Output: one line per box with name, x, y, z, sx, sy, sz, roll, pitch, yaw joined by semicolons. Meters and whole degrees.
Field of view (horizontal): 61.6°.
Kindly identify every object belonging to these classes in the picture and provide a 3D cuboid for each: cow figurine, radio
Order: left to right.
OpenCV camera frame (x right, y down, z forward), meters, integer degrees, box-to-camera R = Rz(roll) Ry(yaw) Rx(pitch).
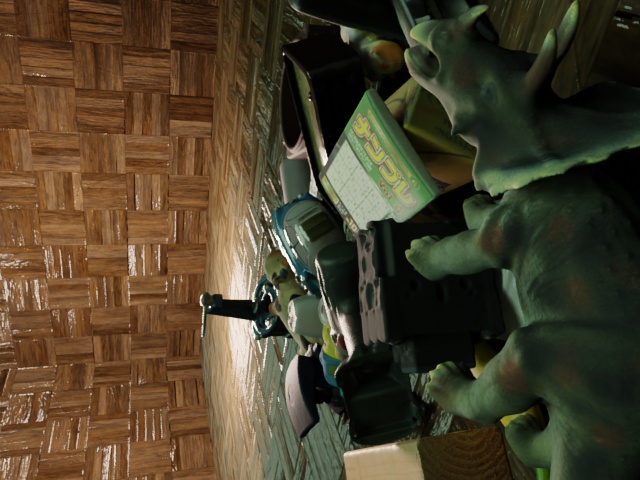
cow figurine;-0.035;0.104;0.916;0.195;0.085;0.127;59;149;7
radio;0.021;-0.145;0.719;0.131;0.073;0.229;-120;11;-55
cow figurine;0.063;-0.258;0.707;0.098;0.068;0.167;106;160;-55

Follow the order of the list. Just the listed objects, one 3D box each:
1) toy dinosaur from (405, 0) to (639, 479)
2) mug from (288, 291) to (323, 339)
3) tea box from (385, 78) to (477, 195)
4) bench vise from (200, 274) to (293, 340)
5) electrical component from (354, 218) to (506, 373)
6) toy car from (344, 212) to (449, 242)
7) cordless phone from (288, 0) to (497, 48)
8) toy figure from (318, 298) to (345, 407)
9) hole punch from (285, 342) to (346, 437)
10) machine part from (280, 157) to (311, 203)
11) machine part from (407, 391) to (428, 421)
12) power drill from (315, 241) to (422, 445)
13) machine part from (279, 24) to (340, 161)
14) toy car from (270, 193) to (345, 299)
toy dinosaur;0.164;0.046;0.347;0.192;0.131;0.404;-35;66;59
mug;0.007;0.104;0.830;0.081;0.107;0.109;-157;66;-69
tea box;0.097;-0.094;0.539;0.169;0.098;0.068;149;142;-71
bench vise;-0.130;0.138;1.074;0.224;0.240;0.129;-30;57;51
electrical component;0.096;0.048;0.474;0.058;0.115;0.134;130;135;-70
toy car;0.088;-0.010;0.629;0.202;0.073;0.056;-170;79;-72
cordless phone;0.062;-0.208;0.527;0.088;0.184;0.147;120;145;-50
toy figure;0.043;0.146;0.767;0.082;0.089;0.180;-148;50;-65
hole punch;-0.016;0.244;0.863;0.116;0.092;0.142;49;151;18
machine part;-0.026;-0.068;0.974;0.079;0.079;0.243;121;143;-58
machine part;0.083;0.217;0.673;0.039;0.084;0.139;57;170;3
power drill;0.054;0.129;0.608;0.207;0.086;0.231;-90;-12;-68
machine part;-0.006;-0.237;0.896;0.201;0.087;0.201;-177;88;-72
toy car;-0.002;-0.002;0.782;0.161;0.109;0.103;59;166;9
